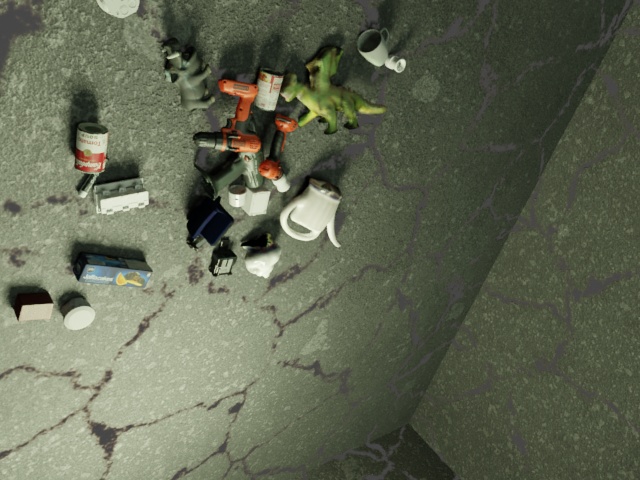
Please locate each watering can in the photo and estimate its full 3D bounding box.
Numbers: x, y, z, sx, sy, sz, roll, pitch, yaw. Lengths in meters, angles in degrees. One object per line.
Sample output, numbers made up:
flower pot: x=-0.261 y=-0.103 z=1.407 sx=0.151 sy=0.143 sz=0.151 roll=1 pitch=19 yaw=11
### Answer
watering can: x=0.005 y=-0.091 z=1.807 sx=0.345 sy=0.105 sz=0.223 roll=19 pitch=105 yaw=-49

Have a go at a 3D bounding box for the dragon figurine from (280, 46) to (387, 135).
dragon figurine: x=0.047 y=-0.461 z=1.562 sx=0.414 sy=0.123 sz=0.237 roll=-23 pitch=126 yaw=-31

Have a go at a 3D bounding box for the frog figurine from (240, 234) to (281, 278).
frog figurine: x=-0.190 y=0.073 z=1.744 sx=0.140 sy=0.123 sz=0.156 roll=-39 pitch=132 yaw=-43
